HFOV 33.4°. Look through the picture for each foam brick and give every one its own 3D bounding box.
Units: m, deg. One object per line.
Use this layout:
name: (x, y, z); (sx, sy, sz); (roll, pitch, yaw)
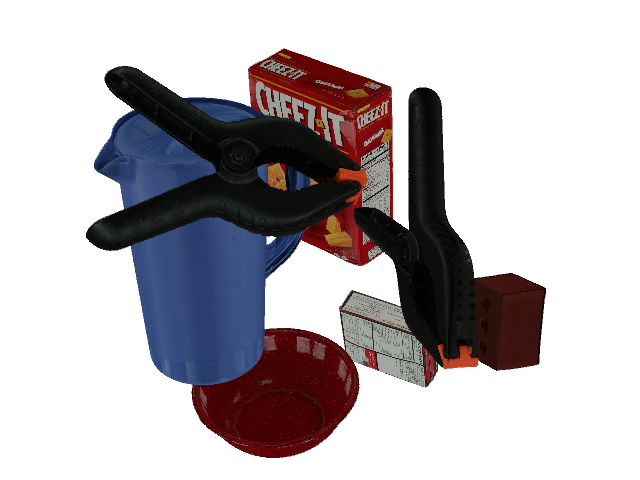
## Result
foam brick: (0.173, 0.076, 1.002); (0.051, 0.078, 0.053); (-7, 18, -28)

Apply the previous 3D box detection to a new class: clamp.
clamp: (0.081, -0.001, 0.819); (0.036, 0.210, 0.165); (-2, -42, -19)
clamp: (-0.059, -0.052, 0.654); (0.171, 0.120, 0.039); (-1, -17, -17)

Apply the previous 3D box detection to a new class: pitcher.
pitcher: (-0.097, 0.002, 0.952); (0.149, 0.243, 0.144); (10, 33, 17)

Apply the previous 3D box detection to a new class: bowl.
bowl: (-0.041, 0.158, 1.036); (0.162, 0.055, 0.162); (-3, 37, 2)

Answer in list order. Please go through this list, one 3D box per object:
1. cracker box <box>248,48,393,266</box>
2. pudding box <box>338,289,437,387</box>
cracker box: (0.001, -0.093, 1.233); (0.164, 0.214, 0.072); (26, 45, 34)
pudding box: (0.080, 0.115, 1.248); (0.114, 0.090, 0.039); (16, 46, 25)
